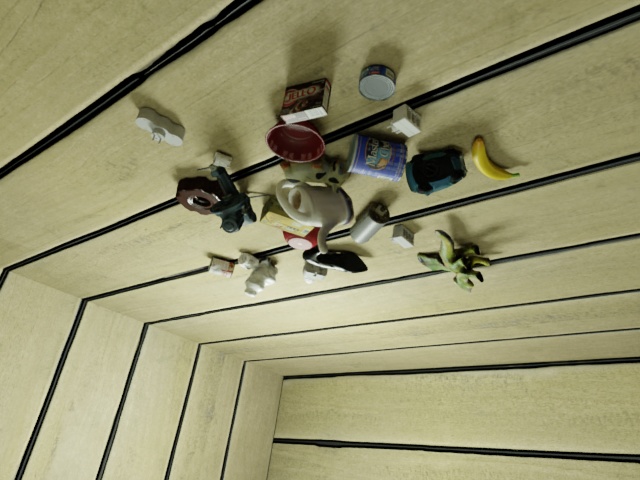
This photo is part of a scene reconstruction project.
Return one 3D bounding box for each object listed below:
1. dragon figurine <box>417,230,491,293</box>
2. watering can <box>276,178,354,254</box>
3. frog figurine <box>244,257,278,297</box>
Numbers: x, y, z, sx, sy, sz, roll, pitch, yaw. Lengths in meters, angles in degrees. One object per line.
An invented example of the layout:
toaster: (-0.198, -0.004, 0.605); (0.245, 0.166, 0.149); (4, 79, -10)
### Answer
dragon figurine: (0.456, 0.077, 1.862); (0.405, 0.124, 0.241); (38, 150, -29)
watering can: (0.005, -0.075, 1.499); (0.225, 0.354, 0.102); (-1, 129, -34)
frog figurine: (-0.247, 0.168, 2.156); (0.137, 0.163, 0.120); (-4, 151, 21)
